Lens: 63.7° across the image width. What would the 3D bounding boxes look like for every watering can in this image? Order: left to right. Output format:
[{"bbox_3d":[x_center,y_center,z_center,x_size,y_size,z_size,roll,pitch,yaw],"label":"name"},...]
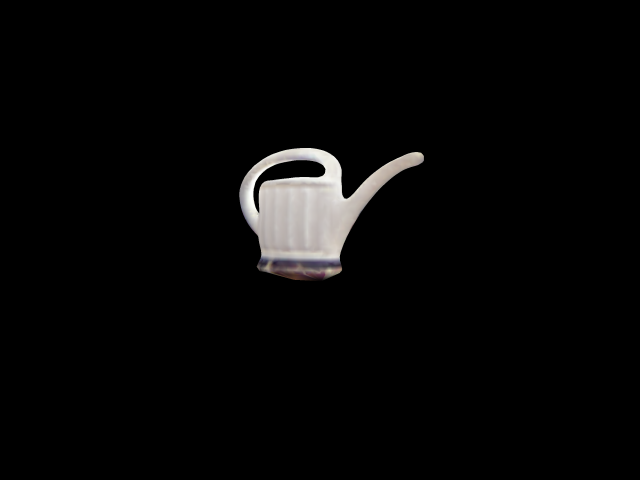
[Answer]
[{"bbox_3d":[0.003,-0.043,0.850,0.347,0.224,0.104,1,1,32],"label":"watering can"}]
